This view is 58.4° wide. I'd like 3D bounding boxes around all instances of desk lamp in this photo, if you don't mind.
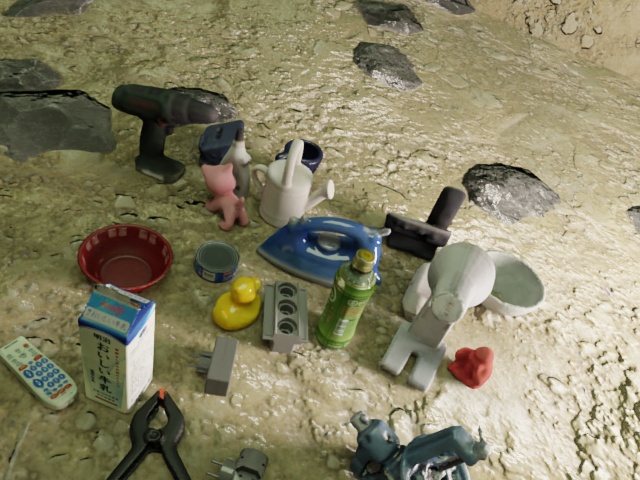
[{"bbox_3d":[0.219,0.130,1.029,0.117,0.213,0.203,28,43,10],"label":"desk lamp"}]

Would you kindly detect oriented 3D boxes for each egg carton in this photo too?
[{"bbox_3d":[0.229,0.112,1.157,0.107,0.069,0.150,25,43,7],"label":"egg carton"}]

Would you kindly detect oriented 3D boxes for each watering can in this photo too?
[{"bbox_3d":[-0.057,-0.125,1.210,0.173,0.194,0.101,5,44,-14],"label":"watering can"}]

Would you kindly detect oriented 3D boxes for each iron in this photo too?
[{"bbox_3d":[0.010,0.004,1.139,0.258,0.141,0.118,12,43,-7],"label":"iron"}]

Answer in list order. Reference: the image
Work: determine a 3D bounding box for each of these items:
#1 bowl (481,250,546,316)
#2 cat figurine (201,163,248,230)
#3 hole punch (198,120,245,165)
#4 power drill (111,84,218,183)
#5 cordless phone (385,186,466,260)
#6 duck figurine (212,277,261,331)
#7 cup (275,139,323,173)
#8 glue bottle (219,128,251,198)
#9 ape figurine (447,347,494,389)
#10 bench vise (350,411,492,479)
[{"bbox_3d":[0.385,0.104,1.217,0.167,0.075,0.167,10,43,-9],"label":"bowl"},{"bbox_3d":[-0.196,-0.102,1.194,0.067,0.118,0.127,-23,56,-35],"label":"cat figurine"},{"bbox_3d":[-0.229,-0.229,1.332,0.101,0.091,0.108,9,43,-10],"label":"hole punch"},{"bbox_3d":[-0.328,-0.229,1.211,0.229,0.208,0.076,22,43,4],"label":"power drill"},{"bbox_3d":[0.228,-0.059,1.248,0.147,0.185,0.094,15,43,-3],"label":"cordless phone"},{"bbox_3d":[-0.144,0.105,1.022,0.077,0.086,0.105,36,45,18],"label":"duck figurine"},{"bbox_3d":[-0.057,-0.171,1.330,0.118,0.095,0.091,-15,52,-31],"label":"cup"},{"bbox_3d":[-0.180,-0.166,1.224,0.078,0.173,0.037,26,43,8],"label":"glue bottle"},{"bbox_3d":[0.286,0.225,1.044,0.076,0.092,0.078,11,43,-8],"label":"ape figurine"},{"bbox_3d":[0.135,0.313,0.807,0.207,0.220,0.121,22,43,4],"label":"bench vise"}]
